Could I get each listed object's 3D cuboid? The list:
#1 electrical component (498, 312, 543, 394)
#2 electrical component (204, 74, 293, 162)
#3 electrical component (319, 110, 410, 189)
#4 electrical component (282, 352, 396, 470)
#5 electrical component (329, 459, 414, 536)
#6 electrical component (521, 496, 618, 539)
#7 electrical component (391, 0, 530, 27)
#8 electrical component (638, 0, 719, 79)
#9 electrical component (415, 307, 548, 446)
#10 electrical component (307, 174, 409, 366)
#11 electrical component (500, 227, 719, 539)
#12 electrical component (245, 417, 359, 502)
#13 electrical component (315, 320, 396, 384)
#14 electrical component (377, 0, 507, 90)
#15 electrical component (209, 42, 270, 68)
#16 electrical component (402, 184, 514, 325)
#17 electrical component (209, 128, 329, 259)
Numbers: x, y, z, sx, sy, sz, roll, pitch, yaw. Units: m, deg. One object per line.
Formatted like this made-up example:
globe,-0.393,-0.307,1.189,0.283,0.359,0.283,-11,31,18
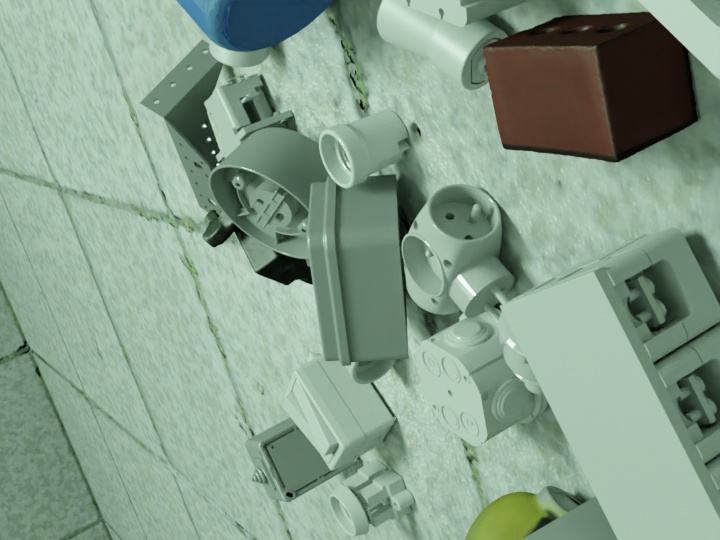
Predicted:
electrical component,0.103,0.046,0.615,0.048,0.048,0.062,45,157,36
electrical component,-0.089,-0.116,0.843,0.063,0.042,0.081,66,155,0
electrical component,0.003,-0.079,0.688,0.040,0.046,0.040,45,150,36
electrical component,-0.025,0.113,0.914,0.096,0.061,0.061,56,154,18
electrical component,0.007,0.202,0.944,0.066,0.055,0.048,22,133,56
electrical component,0.134,0.168,0.588,0.057,0.113,0.078,51,153,33
electrical component,0.043,-0.158,0.518,0.089,0.056,0.050,36,144,46
electrical component,0.111,-0.140,0.359,0.150,0.089,0.061,53,154,23
electrical component,0.076,0.067,0.679,0.080,0.051,0.080,45,150,36
electrical component,0.000,0.000,0.719,0.078,0.057,0.113,-89,-6,-53
electrical component,0.146,0.064,0.523,0.150,0.062,0.089,63,156,1
electrical component,-0.062,0.173,1.003,0.061,0.096,0.061,65,157,-3
electrical component,-0.003,0.055,0.834,0.055,0.045,0.045,44,149,38
electrical component,0.046,-0.124,0.566,0.065,0.044,0.044,43,149,29
electrical component,-0.085,-0.184,0.769,0.044,0.044,0.065,48,147,31
electrical component,0.065,0.002,0.645,0.079,0.044,0.077,52,153,25
electrical component,-0.059,-0.053,0.785,0.099,0.064,0.099,18,139,16
